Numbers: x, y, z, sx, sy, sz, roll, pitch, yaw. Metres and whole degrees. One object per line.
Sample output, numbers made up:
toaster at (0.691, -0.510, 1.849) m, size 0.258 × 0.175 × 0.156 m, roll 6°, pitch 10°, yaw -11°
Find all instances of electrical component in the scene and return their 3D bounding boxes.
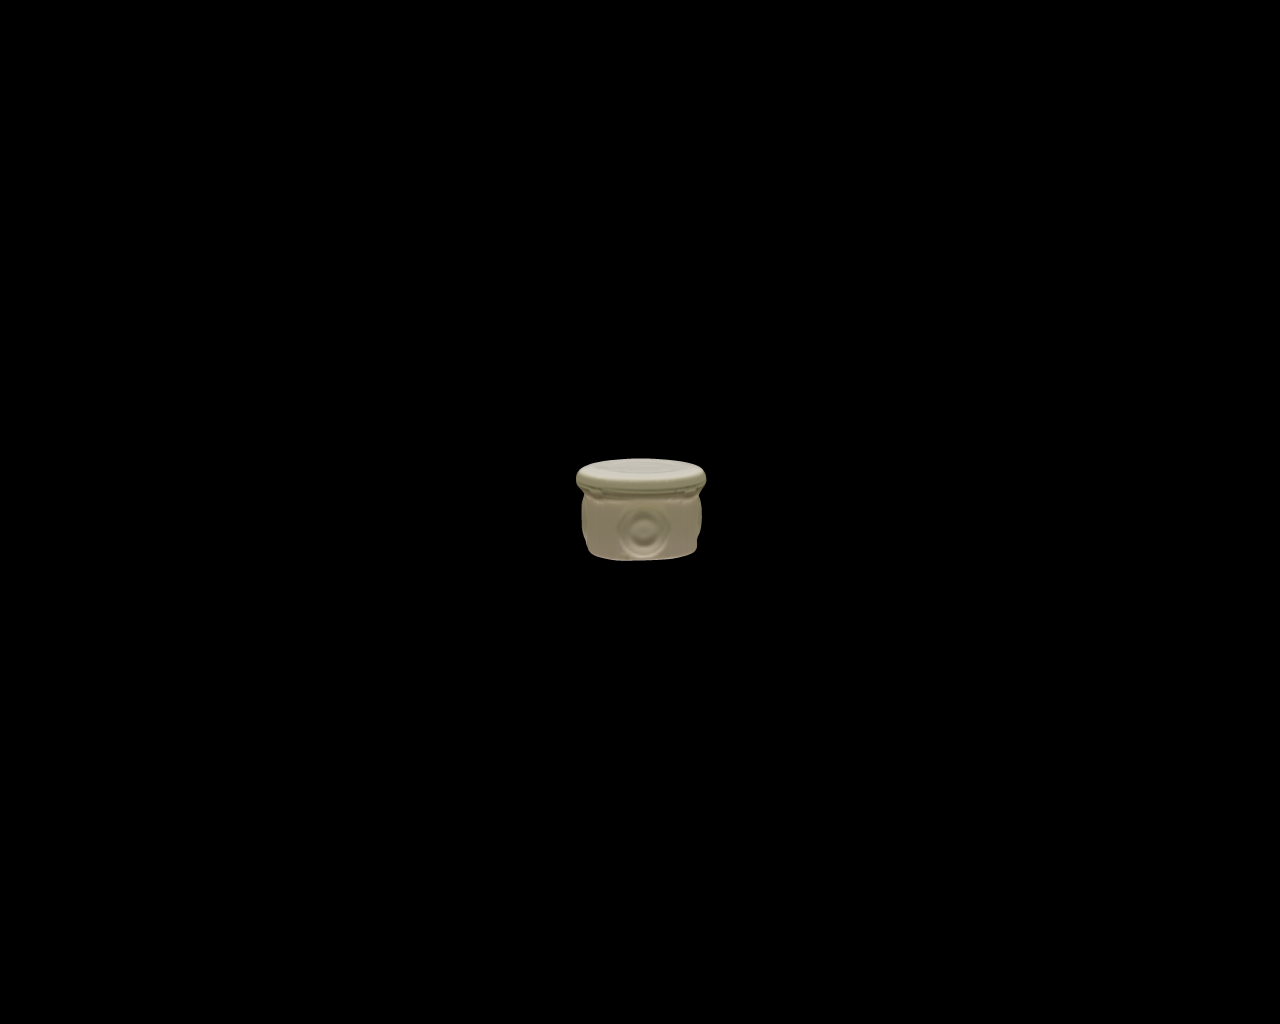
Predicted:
electrical component at (0.001, -0.003, 0.650) m, size 0.080 × 0.051 × 0.080 m, roll 0°, pitch 12°, yaw 0°
